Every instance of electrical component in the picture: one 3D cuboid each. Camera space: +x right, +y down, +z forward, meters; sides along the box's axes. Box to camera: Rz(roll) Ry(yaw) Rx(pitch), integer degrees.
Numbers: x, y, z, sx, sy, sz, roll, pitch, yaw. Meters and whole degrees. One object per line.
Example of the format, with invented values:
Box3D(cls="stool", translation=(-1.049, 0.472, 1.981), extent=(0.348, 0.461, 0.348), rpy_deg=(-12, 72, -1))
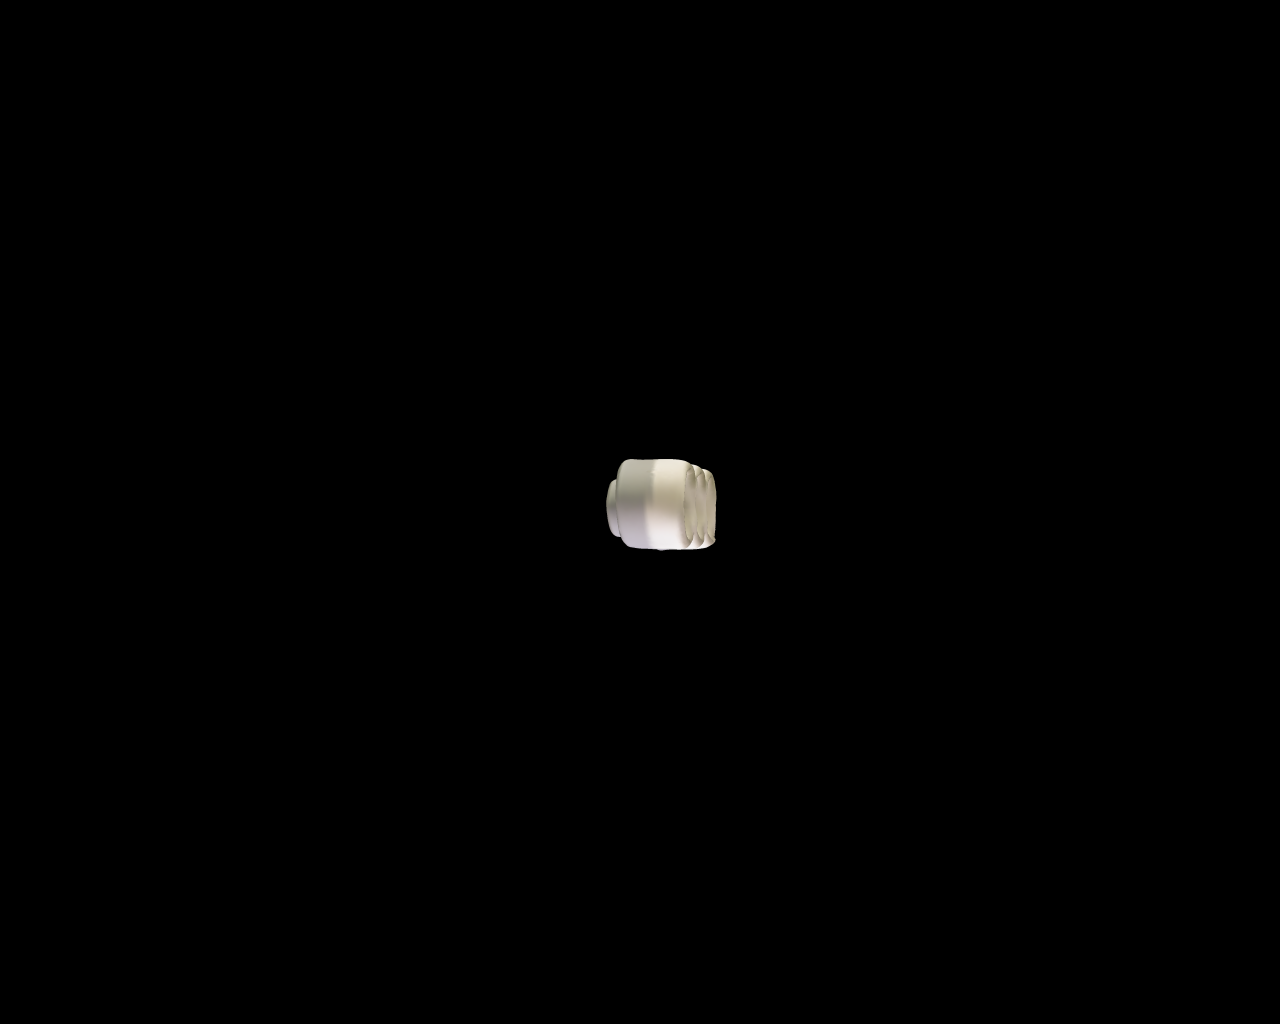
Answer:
Box3D(cls="electrical component", translation=(0.001, -0.003, 0.650), extent=(0.074, 0.052, 0.138), rpy_deg=(0, -2, 11))
